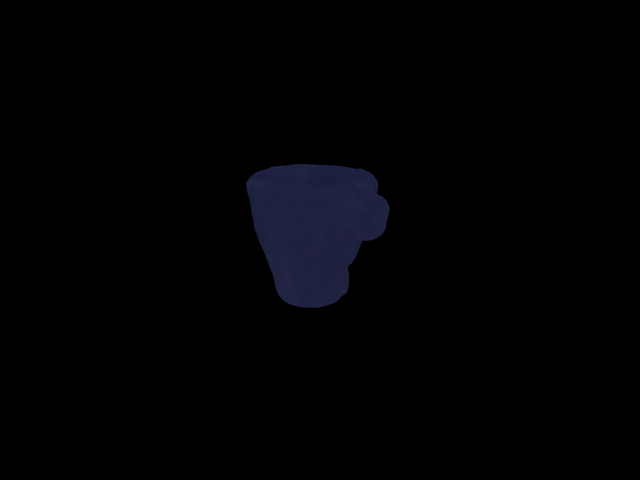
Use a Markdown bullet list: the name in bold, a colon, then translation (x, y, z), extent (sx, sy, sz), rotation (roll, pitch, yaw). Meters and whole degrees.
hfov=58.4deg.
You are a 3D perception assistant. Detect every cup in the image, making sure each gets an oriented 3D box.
- **cup**: translation (0.004, 0.001, 0.400), extent (0.092, 0.095, 0.117), rotation (-14, 22, -37)
